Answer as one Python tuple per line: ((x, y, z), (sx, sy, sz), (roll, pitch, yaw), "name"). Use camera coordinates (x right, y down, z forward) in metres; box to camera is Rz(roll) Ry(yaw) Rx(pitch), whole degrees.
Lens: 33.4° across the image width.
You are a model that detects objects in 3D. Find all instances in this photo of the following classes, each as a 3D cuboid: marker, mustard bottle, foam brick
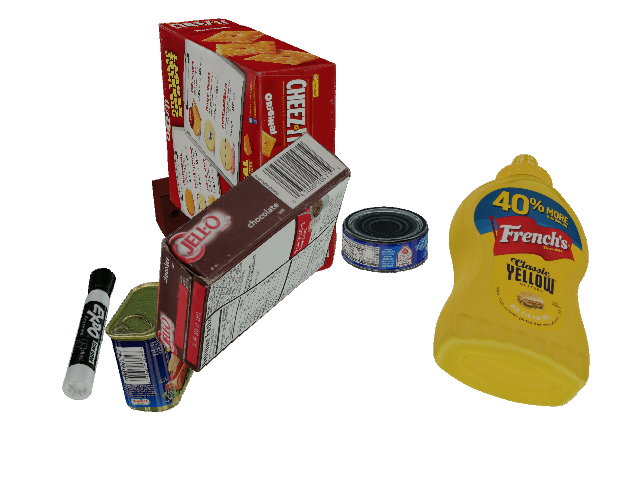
((-0.158, 0.060, 0.734), (0.020, 0.020, 0.121), (0, 37, -1), "marker")
((0.133, 0.014, 0.720), (0.096, 0.191, 0.058), (18, -41, -5), "mustard bottle")
((-0.145, -0.042, 1.195), (0.078, 0.053, 0.051), (-12, 29, -14), "foam brick")

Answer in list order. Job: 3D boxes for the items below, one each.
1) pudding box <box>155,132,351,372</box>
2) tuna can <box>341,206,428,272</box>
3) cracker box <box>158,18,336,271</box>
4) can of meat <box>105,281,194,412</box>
((-0.037, 0.007, 0.576), (0.113, 0.039, 0.090), (-38, -21, -32), "pudding box")
((0.063, -0.002, 1.049), (0.086, 0.034, 0.086), (0, 25, 0), "tuna can")
((-0.062, -0.082, 0.867), (0.072, 0.164, 0.214), (-10, 24, -24), "cracker box")
((-0.154, 0.099, 0.998), (0.057, 0.084, 0.102), (-2, 25, 11), "can of meat")
